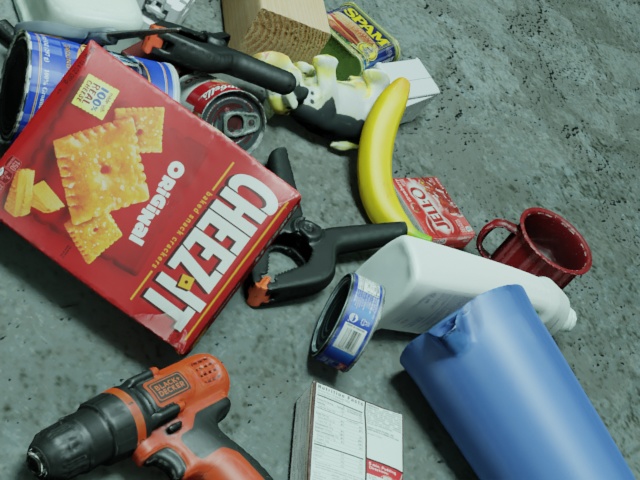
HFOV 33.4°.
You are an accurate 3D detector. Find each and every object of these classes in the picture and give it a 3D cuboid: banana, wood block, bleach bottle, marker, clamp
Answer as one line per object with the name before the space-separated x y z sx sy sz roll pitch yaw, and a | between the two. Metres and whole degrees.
banana | 0.073 -0.081 1.147 0.069 0.037 0.198 -4 73 -5
wood block | -0.058 -0.285 1.257 0.090 0.090 0.206 15 42 -25
bleach bottle | 0.157 0.064 1.066 0.250 0.103 0.068 15 48 -35
marker | -0.273 -0.174 1.040 0.121 0.020 0.020 41 39 7
clamp | -0.115 -0.190 1.064 0.171 0.039 0.120 11 16 -47
clamp | -0.007 0.001 1.038 0.164 0.036 0.209 27 40 1

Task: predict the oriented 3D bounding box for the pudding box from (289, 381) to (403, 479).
pudding box | 0.023 0.181 0.879 0.090 0.039 0.113 23 38 -15

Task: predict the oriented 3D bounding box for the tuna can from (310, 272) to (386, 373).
tuna can | 0.024 0.073 0.952 0.033 0.086 0.086 26 39 -9

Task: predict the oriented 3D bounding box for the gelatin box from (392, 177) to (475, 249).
gelatin box | 0.118 -0.029 1.171 0.073 0.030 0.089 -5 53 -39

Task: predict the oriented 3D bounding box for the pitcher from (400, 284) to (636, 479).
pitcher | 0.189 0.172 0.953 0.149 0.145 0.243 -17 64 -30

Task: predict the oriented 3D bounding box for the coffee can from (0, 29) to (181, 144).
coffee can | -0.211 -0.125 0.968 0.140 0.103 0.103 9 45 -29

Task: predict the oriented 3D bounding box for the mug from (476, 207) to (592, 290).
mug | 0.223 0.020 1.157 0.117 0.082 0.093 28 39 -10

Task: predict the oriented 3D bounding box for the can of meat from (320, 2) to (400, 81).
can of meat | 0.034 -0.236 1.303 0.102 0.058 0.083 44 41 11

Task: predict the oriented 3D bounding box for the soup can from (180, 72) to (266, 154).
soup can | -0.104 -0.122 1.040 0.068 0.068 0.102 8 14 -30

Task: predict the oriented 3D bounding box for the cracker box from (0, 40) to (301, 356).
cracker box | -0.147 -0.032 0.872 0.213 0.164 0.072 36 -5 1

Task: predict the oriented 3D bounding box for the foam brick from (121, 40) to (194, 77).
foam brick | -0.170 -0.168 1.084 0.051 0.053 0.078 40 37 5

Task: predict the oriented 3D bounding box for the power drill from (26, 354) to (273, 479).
power drill | -0.096 0.179 0.776 0.188 0.057 0.184 49 40 16

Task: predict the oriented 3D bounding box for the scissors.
scissors | -0.192 -0.182 0.988 0.202 0.016 0.096 7 -7 24
